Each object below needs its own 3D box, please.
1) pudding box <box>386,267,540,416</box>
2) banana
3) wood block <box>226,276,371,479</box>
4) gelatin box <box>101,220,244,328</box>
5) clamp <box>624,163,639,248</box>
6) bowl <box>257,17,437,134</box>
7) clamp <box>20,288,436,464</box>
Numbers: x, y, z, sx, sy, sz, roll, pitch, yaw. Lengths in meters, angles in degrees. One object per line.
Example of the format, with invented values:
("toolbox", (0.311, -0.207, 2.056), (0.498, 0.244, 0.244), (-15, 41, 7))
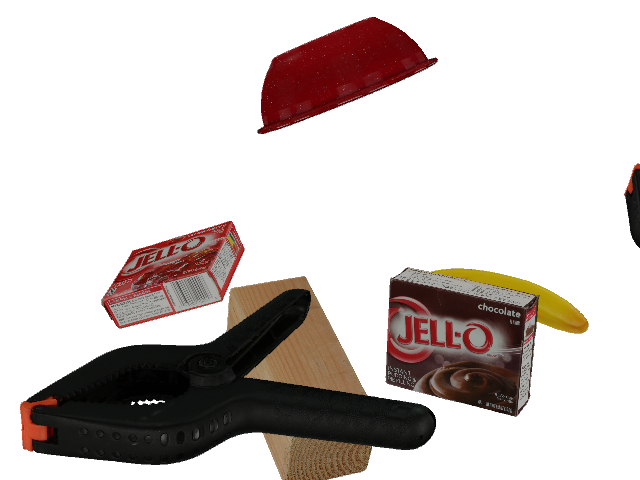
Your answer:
("pudding box", (0.107, 0.076, 0.821), (0.114, 0.090, 0.039), (10, 22, 25))
("banana", (0.177, 0.061, 1.104), (0.198, 0.037, 0.069), (7, 41, 12))
("wood block", (-0.025, 0.142, 1.111), (0.090, 0.090, 0.206), (-9, 43, -19))
("gelatin box", (-0.106, 0.024, 0.777), (0.089, 0.030, 0.073), (-16, 25, 19))
("clamp", (0.269, 0.009, 0.698), (0.120, 0.039, 0.171), (-4, 46, -23))
("bowl", (0.012, -0.143, 0.886), (0.162, 0.055, 0.162), (-22, 9, 3))
("clamp", (-0.062, 0.078, 0.599), (0.209, 0.036, 0.165), (-5, 25, -19))
